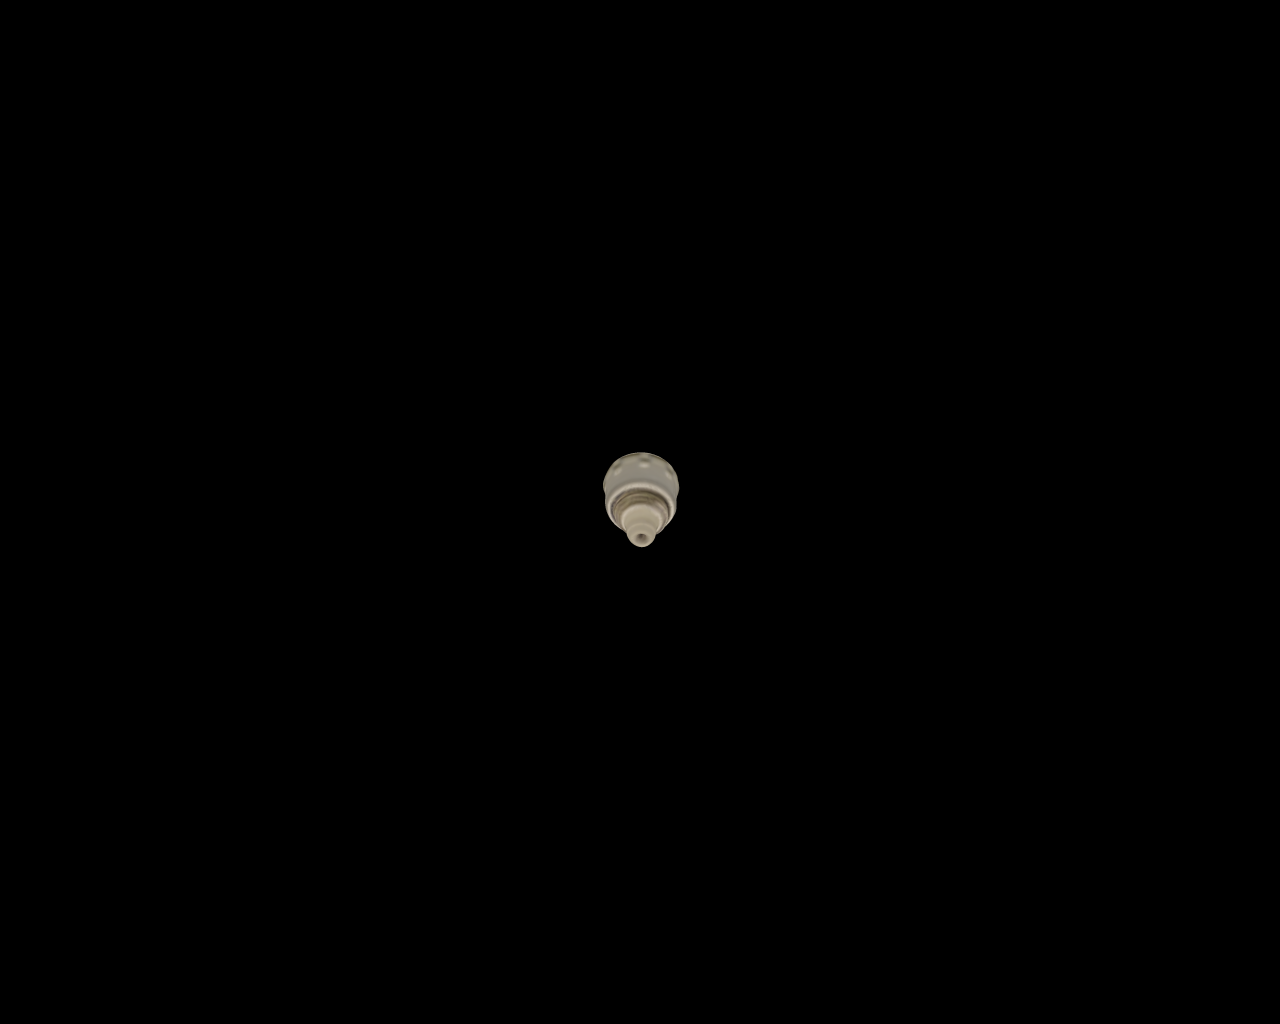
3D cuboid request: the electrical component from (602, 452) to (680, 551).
[{"bbox_3d":[0.001,-0.003,0.650,0.048,0.048,0.062,0,38,0],"label":"electrical component"}]
